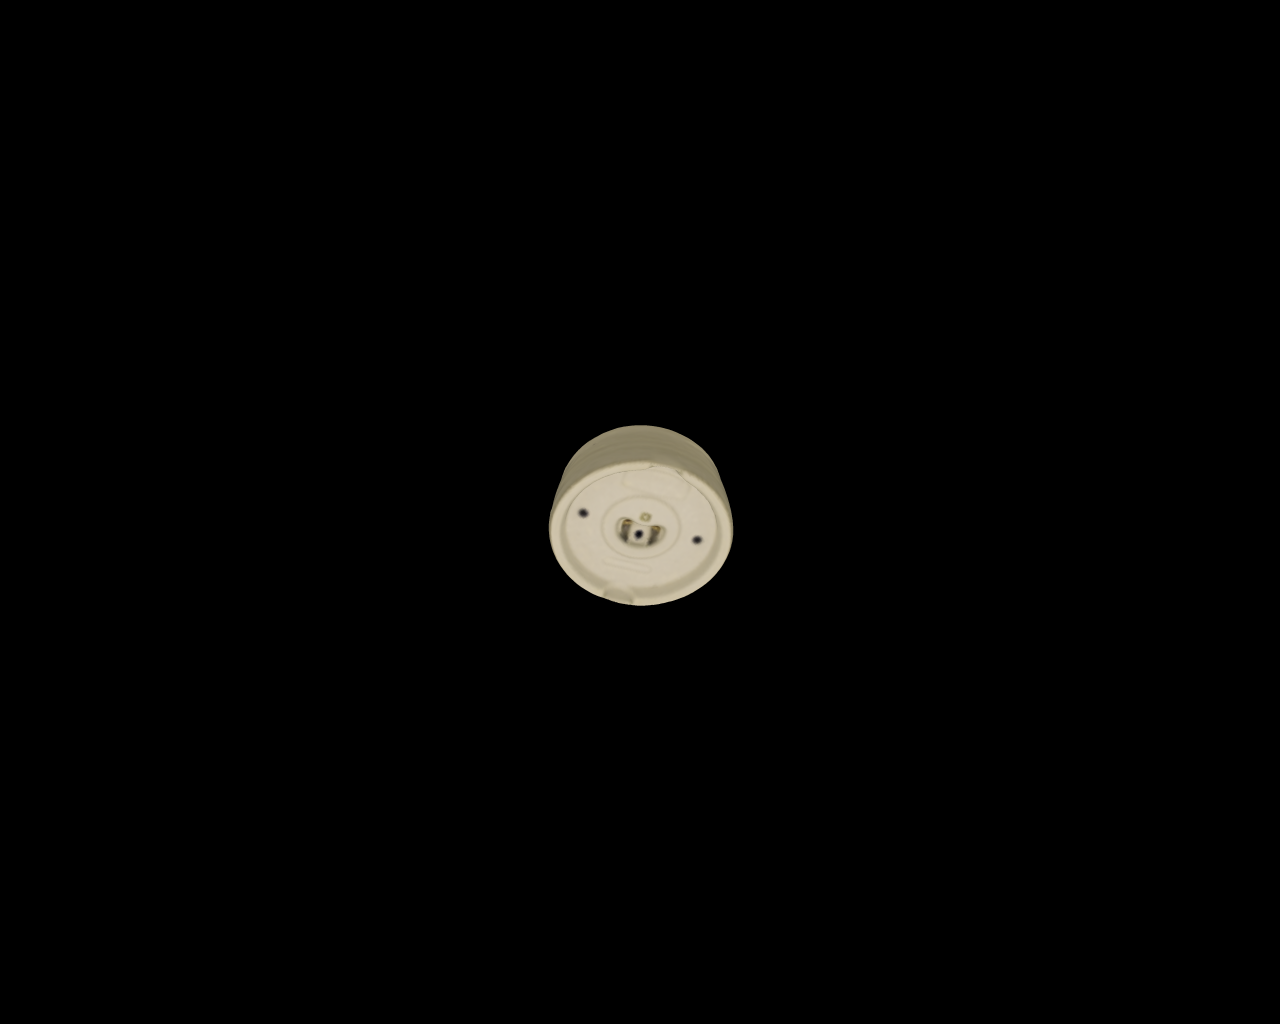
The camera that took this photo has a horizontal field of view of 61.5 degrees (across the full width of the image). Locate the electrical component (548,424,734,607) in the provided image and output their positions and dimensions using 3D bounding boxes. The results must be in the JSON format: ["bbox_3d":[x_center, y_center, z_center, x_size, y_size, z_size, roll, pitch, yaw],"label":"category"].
[{"bbox_3d":[0.001,-0.003,0.650,0.108,0.108,0.060,0,36,0],"label":"electrical component"}]
